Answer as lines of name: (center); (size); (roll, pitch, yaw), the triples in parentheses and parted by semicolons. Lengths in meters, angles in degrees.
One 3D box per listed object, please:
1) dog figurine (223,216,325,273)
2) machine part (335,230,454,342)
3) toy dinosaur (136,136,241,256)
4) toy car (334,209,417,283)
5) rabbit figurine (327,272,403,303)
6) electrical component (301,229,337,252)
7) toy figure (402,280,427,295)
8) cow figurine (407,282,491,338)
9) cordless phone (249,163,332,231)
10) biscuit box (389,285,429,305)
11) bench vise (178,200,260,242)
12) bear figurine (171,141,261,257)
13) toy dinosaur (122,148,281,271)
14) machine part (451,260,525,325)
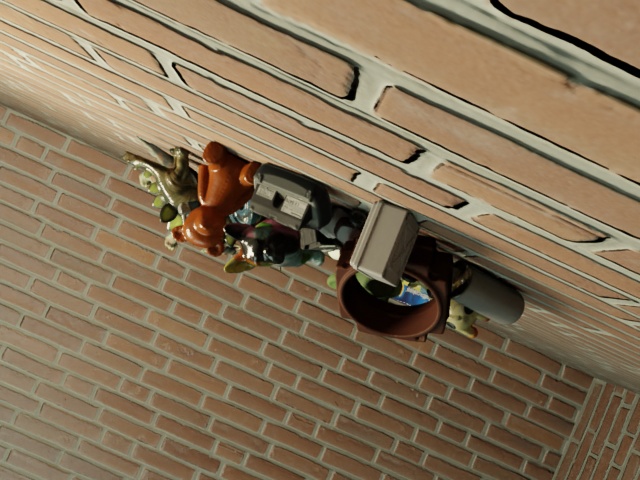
dog figurine: (-0.102, 0.001, 0.996); (0.192, 0.108, 0.219); (14, -165, 42)
machine part: (0.132, 0.086, 0.963); (0.202, 0.087, 0.200); (7, 131, 16)
toy dinosaur: (-0.351, -0.113, 1.430); (0.192, 0.404, 0.131); (-18, -166, 24)
toy car: (0.122, 0.010, 0.995); (0.202, 0.089, 0.053); (23, -139, 0)
rabbit figurine: (0.106, 0.089, 1.127); (0.159, 0.121, 0.170); (31, 159, 6)
electrical component: (-0.003, -0.004, 1.229); (0.115, 0.058, 0.134); (1, 169, -37)
toy figure: (0.247, 0.090, 1.288); (0.180, 0.082, 0.089); (21, 175, 15)
cow figurine: (0.264, 0.112, 1.155); (0.127, 0.085, 0.195); (25, -158, -33)
cordless phone: (-0.028, -0.070, 0.971); (0.147, 0.088, 0.184); (23, -173, 24)
biscuit box: (0.236, 0.144, 1.432); (0.203, 0.059, 0.062); (17, 172, 44)
bench vise: (-0.196, -0.078, 1.156); (0.240, 0.128, 0.224); (-11, -169, -35)
bear figurine: (-0.197, -0.069, 1.008); (0.120, 0.196, 0.132); (28, 175, -8)
toy dinosaur: (-0.271, -0.080, 1.325); (0.471, 0.198, 0.105); (28, 178, -16)
machine part: (0.317, 0.105, 1.044); (0.243, 0.079, 0.079); (26, 176, -31)
